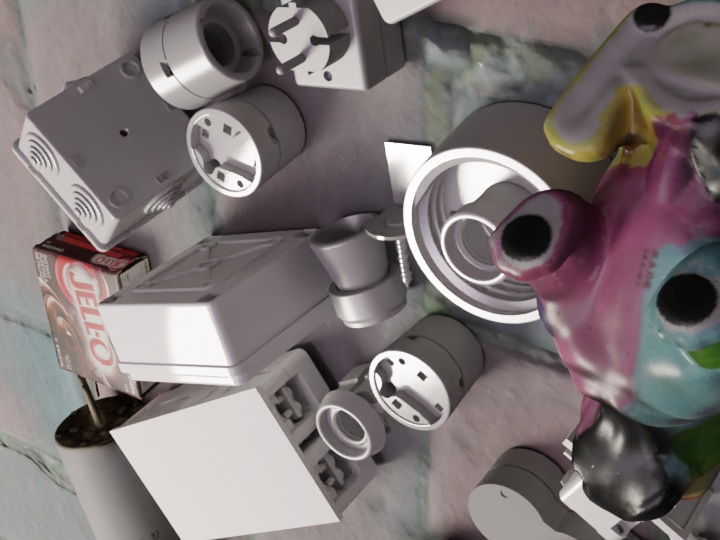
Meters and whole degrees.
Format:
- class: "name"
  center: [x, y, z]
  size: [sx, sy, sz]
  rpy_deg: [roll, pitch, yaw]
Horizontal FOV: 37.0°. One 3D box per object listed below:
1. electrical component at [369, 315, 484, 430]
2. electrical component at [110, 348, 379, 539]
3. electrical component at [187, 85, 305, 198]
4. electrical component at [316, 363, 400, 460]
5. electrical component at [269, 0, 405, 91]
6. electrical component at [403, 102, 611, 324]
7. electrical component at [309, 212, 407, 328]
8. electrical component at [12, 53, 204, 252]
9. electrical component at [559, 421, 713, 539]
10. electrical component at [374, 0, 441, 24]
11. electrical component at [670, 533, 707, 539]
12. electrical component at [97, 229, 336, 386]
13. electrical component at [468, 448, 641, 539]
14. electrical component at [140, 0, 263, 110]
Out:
- class: "electrical component"
  center: [0.041, 0.059, 0.637]
  size: [0.055, 0.047, 0.055]
  rpy_deg: [21, 129, 27]
- class: "electrical component"
  center: [-0.085, 0.129, 0.776]
  size: [0.186, 0.060, 0.105]
  rpy_deg: [-21, 104, 45]
- class: "electrical component"
  center: [-0.065, -0.077, 0.630]
  size: [0.055, 0.047, 0.055]
  rpy_deg: [21, 129, 27]
- class: "electrical component"
  center: [0.005, 0.087, 0.680]
  size: [0.066, 0.055, 0.048]
  rpy_deg: [-20, 105, 45]
- class: "electrical component"
  center: [-0.020, -0.122, 0.541]
  size: [0.047, 0.077, 0.065]
  rpy_deg: [11, 125, 33]
- class: "electrical component"
  center: [0.073, -0.024, 0.546]
  size: [0.108, 0.060, 0.108]
  rpy_deg: [21, 129, 27]
- class: "electrical component"
  center: [0.000, 0.000, 0.632]
  size: [0.045, 0.045, 0.055]
  rpy_deg: [-3, 117, 40]
- class: "electrical component"
  center: [-0.150, -0.075, 0.664]
  size: [0.099, 0.100, 0.048]
  rpy_deg: [49, 149, 1]
- class: "electrical component"
  center: [0.147, 0.115, 0.595]
  size: [0.081, 0.042, 0.063]
  rpy_deg: [41, 139, 10]
- class: "electrical component"
  center: [0.036, -0.172, 0.483]
  size: [0.100, 0.048, 0.099]
  rpy_deg: [-16, 107, 44]
- class: "electrical component"
  center: [0.189, 0.166, 0.602]
  size: [0.035, 0.035, 0.061]
  rpy_deg: [-20, 102, 45]
- class: "electrical component"
  center: [-0.085, 0.021, 0.669]
  size: [0.109, 0.109, 0.056]
  rpy_deg: [-2, 114, 40]
- class: "electrical component"
  center: [0.121, 0.173, 0.632]
  size: [0.138, 0.074, 0.052]
  rpy_deg: [38, 135, 13]
- class: "electrical component"
  center: [-0.089, -0.124, 0.612]
  size: [0.047, 0.055, 0.055]
  rpy_deg: [-15, 108, 40]
